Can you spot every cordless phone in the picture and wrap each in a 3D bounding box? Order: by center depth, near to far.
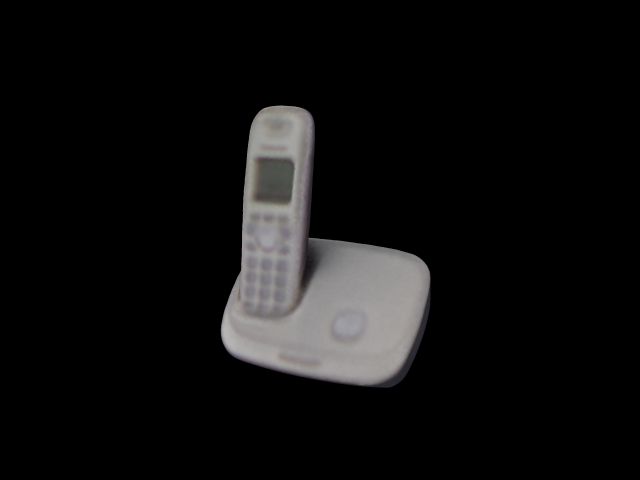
[{"bbox_3d":[0.004,0.001,0.400,0.147,0.185,0.094,6,15,23],"label":"cordless phone"}]
